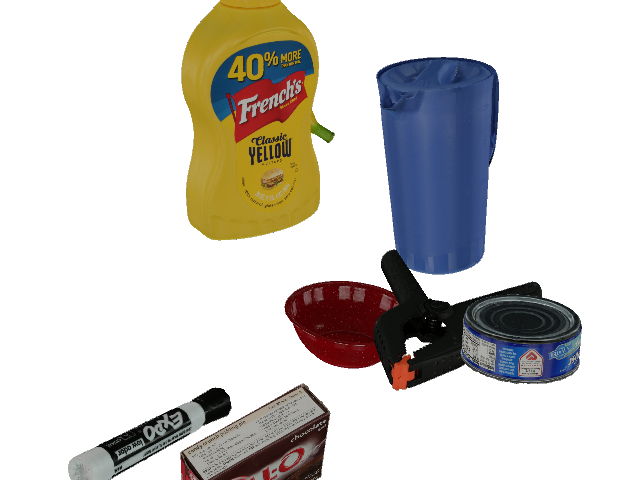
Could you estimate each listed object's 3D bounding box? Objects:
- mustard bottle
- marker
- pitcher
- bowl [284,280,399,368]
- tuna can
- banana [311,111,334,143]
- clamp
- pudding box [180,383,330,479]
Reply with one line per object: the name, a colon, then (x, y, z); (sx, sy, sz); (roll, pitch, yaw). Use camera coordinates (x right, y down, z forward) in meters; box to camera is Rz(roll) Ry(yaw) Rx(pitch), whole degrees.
mustard bottle: (-0.046, -0.100, 0.722); (0.096, 0.192, 0.058); (-15, 30, -28)
marker: (-0.090, 0.107, 0.592); (0.020, 0.020, 0.120); (0, 12, 33)
pitcher: (0.146, -0.091, 1.266); (0.149, 0.243, 0.145); (-4, 25, 2)
bowl: (0.036, 0.108, 1.295); (0.162, 0.055, 0.162); (4, 24, -2)
tuna can: (0.146, 0.070, 0.776); (0.086, 0.034, 0.086); (0, 20, 0)
banana: (-0.062, -0.114, 1.025); (0.070, 0.037, 0.197); (42, 34, 23)
clamp: (0.099, 0.071, 1.003); (0.165, 0.036, 0.209); (16, 31, 25)
pudding box: (-0.049, 0.167, 0.796); (0.113, 0.090, 0.039); (-28, 56, -28)
